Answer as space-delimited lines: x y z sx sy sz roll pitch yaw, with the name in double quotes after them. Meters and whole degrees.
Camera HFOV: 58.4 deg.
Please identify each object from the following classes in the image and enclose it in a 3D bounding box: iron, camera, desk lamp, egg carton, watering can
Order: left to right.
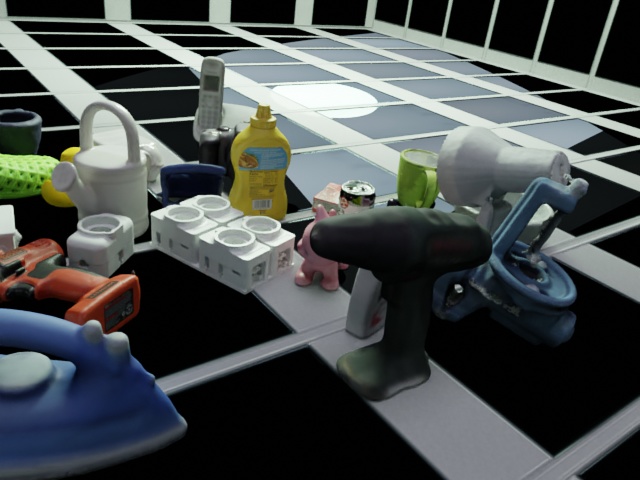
-0.243 0.113 0.481 0.258 0.141 0.118 2 28 -10 "iron"
-0.302 -0.100 0.820 0.101 0.194 0.173 6 27 -2 "watering can"
-0.360 -0.152 1.040 0.149 0.069 0.107 25 32 31 "egg carton"
-0.157 -0.163 1.078 0.143 0.101 0.136 2 28 -10 "camera"
0.265 -0.046 0.837 0.118 0.213 0.202 -17 36 -38 "desk lamp"

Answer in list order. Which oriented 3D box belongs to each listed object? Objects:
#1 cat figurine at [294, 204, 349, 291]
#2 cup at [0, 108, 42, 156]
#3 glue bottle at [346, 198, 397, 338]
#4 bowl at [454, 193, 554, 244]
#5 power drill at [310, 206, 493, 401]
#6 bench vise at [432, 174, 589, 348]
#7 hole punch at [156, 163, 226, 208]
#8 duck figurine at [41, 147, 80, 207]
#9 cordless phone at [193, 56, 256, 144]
0.007 0.003 0.783 0.067 0.118 0.128 11 28 7 "cat figurine"
-0.540 -0.179 1.020 0.092 0.095 0.117 -3 29 -18 "cup"
0.072 0.030 0.685 0.037 0.173 0.078 23 31 28 "glue bottle"
0.302 -0.032 0.970 0.167 0.075 0.167 6 27 -3 "bowl"
0.079 0.058 0.595 0.230 0.208 0.075 -13 33 -34 "power drill"
0.225 0.017 0.698 0.207 0.220 0.121 10 27 5 "bench vise"
-0.214 -0.098 0.949 0.109 0.091 0.101 -2 29 -17 "hole punch"
-0.398 -0.106 0.925 0.077 0.086 0.105 24 31 29 "duck figurine"
-0.193 -0.288 1.218 0.147 0.185 0.094 6 27 -3 "cordless phone"
